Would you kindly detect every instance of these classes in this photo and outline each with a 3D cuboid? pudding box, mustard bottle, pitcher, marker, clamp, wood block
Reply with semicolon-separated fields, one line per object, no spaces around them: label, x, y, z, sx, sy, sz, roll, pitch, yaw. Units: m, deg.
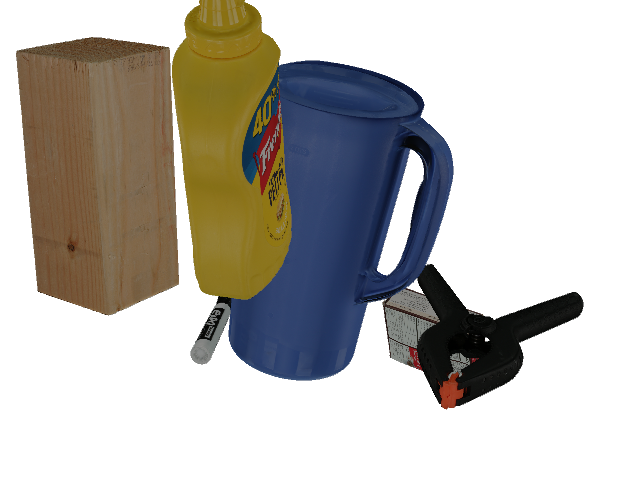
pudding box;0.128;0.107;1.188;0.114;0.090;0.039;17;45;29
mustard bottle;-0.050;-0.063;0.615;0.058;0.192;0.096;9;44;11
pitcher;0.003;-0.010;0.848;0.145;0.243;0.149;4;25;-14
marker;-0.098;0.079;1.001;0.020;0.020;0.121;0;22;8
clamp;0.138;0.084;0.992;0.165;0.036;0.209;14;31;25
wood block;-0.182;-0.056;0.884;0.091;0.206;0.090;14;24;32
